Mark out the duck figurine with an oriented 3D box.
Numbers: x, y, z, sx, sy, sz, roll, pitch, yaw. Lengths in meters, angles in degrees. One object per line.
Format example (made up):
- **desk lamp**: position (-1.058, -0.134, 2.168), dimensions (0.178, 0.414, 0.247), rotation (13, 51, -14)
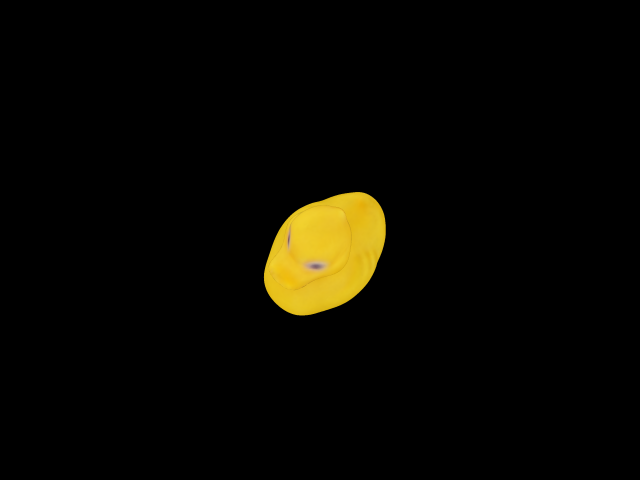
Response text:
- **duck figurine**: position (0.004, 0.001, 0.400), dimensions (0.105, 0.086, 0.077), rotation (-43, 78, -11)
